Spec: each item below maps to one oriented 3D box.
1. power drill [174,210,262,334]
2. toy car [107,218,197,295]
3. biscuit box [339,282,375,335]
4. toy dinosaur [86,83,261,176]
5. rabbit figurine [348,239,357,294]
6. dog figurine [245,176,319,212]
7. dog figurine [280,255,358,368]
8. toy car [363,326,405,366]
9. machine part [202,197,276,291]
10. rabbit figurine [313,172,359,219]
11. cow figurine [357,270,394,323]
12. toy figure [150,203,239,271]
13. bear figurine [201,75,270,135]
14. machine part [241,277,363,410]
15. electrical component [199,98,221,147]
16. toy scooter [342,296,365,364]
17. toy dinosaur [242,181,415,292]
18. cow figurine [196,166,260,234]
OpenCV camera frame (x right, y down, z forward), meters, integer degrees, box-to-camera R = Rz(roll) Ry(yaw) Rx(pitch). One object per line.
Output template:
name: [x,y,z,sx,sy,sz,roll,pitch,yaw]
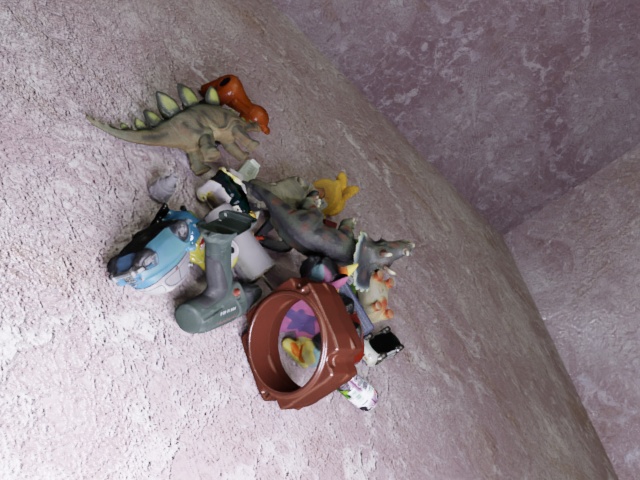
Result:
power drill: [-0.166,0.054,0.960,0.086,0.207,0.232,23,26,20]
toy car: [-0.269,0.037,0.898,0.102,0.109,0.162,63,28,-24]
biscuit box: [0.054,0.142,1.296,0.202,0.063,0.059,59,-1,-2]
toy dinosaur: [-0.294,-0.252,1.231,0.198,0.105,0.471,57,36,5]
rabbit figurine: [0.061,0.056,1.418,0.159,0.121,0.170,29,40,3]
dog figurine: [-0.109,-0.129,1.374,0.190,0.121,0.172,32,29,-33]
dog figurine: [0.003,0.136,1.083,0.191,0.219,0.108,51,28,1]
toy car: [0.151,0.266,1.349,0.073,0.056,0.201,53,22,19]
machine part: [-0.172,0.009,1.127,0.243,0.079,0.079,51,24,4]
rabbit figurine: [0.030,-0.128,1.606,0.122,0.162,0.173,47,4,21]
cow figurine: [0.132,0.135,1.446,0.085,0.127,0.195,33,44,-33]
toy figure: [-0.236,-0.002,1.028,0.180,0.082,0.089,33,5,-21]
bear figurine: [-0.235,-0.372,1.538,0.195,0.132,0.120,52,18,-46]
machine part: [-0.039,0.183,0.962,0.087,0.201,0.201,12,46,-52]
electrical component: [-0.284,-0.305,1.394,0.115,0.058,0.134,43,26,-14]
toy scooter: [0.058,0.215,1.193,0.184,0.075,0.135,-116,-161,-66]
toy dinosaur: [-0.005,-0.010,1.169,0.405,0.131,0.192,22,14,-5]
cow figurine: [-0.188,-0.078,1.195,0.167,0.098,0.068,50,19,-2]
